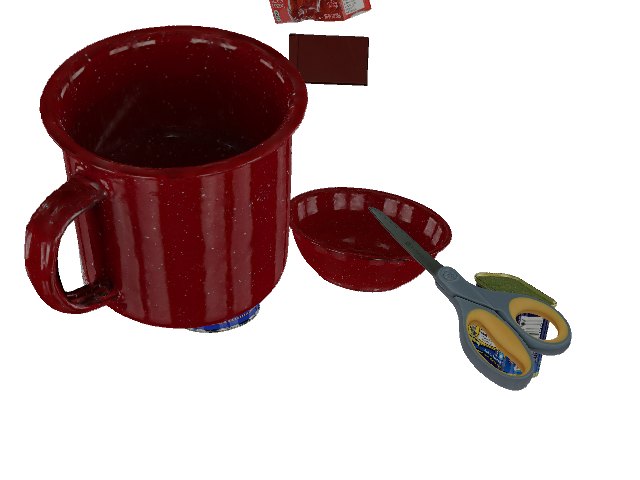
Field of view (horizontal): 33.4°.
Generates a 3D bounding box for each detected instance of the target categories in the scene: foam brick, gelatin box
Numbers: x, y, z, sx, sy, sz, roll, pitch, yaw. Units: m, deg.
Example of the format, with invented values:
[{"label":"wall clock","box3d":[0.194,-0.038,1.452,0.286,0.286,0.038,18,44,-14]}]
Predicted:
[{"label":"foam brick","box3d":[0.008,-0.190,1.123,0.078,0.051,0.053,1,11,-10]},{"label":"gelatin box","box3d":[-0.009,-0.195,0.762,0.030,0.073,0.089,-29,24,-30]}]

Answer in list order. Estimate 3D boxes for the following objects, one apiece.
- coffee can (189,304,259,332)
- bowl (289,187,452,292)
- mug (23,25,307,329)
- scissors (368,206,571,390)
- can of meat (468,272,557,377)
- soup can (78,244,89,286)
[{"label":"coffee can","box3d":[-0.129,0.022,1.243,0.103,0.140,0.103,-4,25,2]},{"label":"bowl","box3d":[0.042,0.005,1.022,0.162,0.055,0.162,6,24,-3]},{"label":"mug","box3d":[-0.059,-0.015,0.392,0.093,0.081,0.117,27,47,24]},{"label":"scissors","box3d":[0.121,0.033,0.837,0.096,0.016,0.202,-11,48,-21]},{"label":"can of meat","box3d":[0.201,0.091,1.146,0.057,0.084,0.102,2,17,-23]},{"label":"soup can","box3d":[-0.158,-0.009,0.845,0.068,0.102,0.068,1,29,-1]}]
